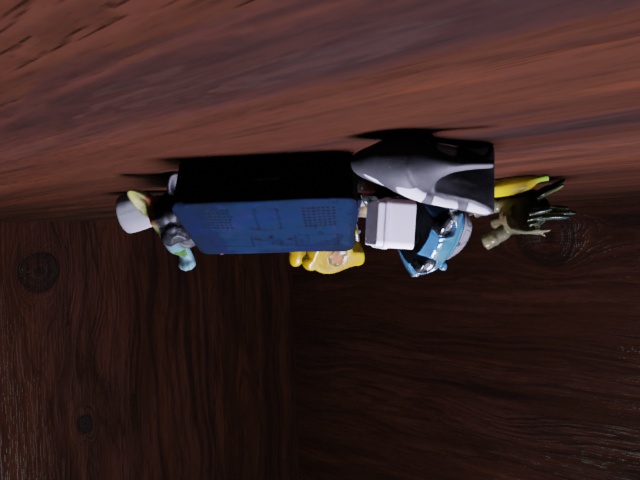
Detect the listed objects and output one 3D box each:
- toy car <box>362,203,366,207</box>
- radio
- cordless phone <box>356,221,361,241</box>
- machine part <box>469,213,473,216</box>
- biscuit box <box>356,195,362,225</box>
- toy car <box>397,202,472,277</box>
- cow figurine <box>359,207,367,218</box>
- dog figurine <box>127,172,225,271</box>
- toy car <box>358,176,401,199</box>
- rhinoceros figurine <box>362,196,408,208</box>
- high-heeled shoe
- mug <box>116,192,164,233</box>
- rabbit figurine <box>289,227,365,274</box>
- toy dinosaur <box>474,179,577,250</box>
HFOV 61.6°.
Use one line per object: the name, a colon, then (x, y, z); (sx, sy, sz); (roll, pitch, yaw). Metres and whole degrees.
toy car: (0.169, -0.090, 1.069); (0.202, 0.056, 0.073); (-4, -173, 8)
radio: (-0.064, -0.042, 0.708); (0.230, 0.073, 0.131); (-1, 149, 5)
cordless phone: (0.067, -0.036, 1.372); (0.089, 0.146, 0.184); (-17, -160, -10)
machine part: (0.279, -0.087, 1.203); (0.079, 0.079, 0.243); (-2, -179, -21)
biscuit box: (0.038, -0.063, 0.969); (0.059, 0.062, 0.203); (10, -168, -1)
toy car: (0.198, -0.018, 0.900); (0.103, 0.109, 0.161); (-2, 139, -26)
cow figurine: (0.146, -0.081, 1.255); (0.127, 0.085, 0.195); (6, -177, 38)
dog figurine: (-0.234, -0.054, 0.896); (0.108, 0.192, 0.219); (-19, 150, 1)
toy car: (0.126, -0.088, 0.831); (0.089, 0.053, 0.202); (10, 177, -39)
rhinoceros figurine: (0.166, -0.081, 0.968); (0.190, 0.073, 0.112); (-2, -179, 39)
high-heeled shoe: (0.130, -0.074, 0.631); (0.145, 0.086, 0.248); (1, 177, 17)
mug: (-0.356, -0.062, 1.133); (0.107, 0.080, 0.109); (-11, 176, 7)
rabbit figurine: (-0.002, -0.003, 1.146); (0.162, 0.121, 0.173); (-30, -138, 2)
toy dinosaur: (0.440, -0.062, 1.169); (0.199, 0.105, 0.471); (-21, -171, 29)
